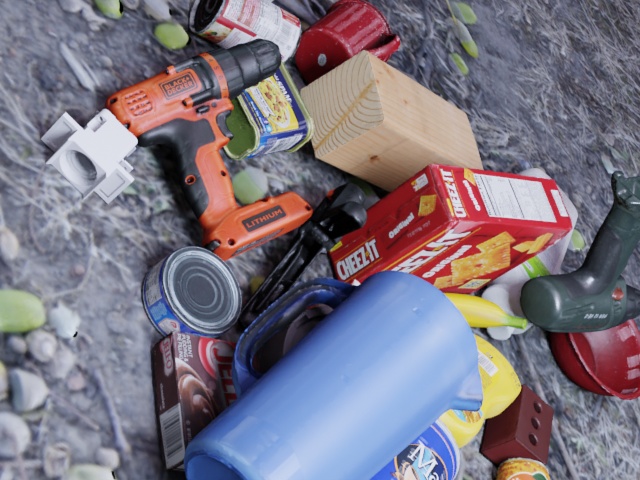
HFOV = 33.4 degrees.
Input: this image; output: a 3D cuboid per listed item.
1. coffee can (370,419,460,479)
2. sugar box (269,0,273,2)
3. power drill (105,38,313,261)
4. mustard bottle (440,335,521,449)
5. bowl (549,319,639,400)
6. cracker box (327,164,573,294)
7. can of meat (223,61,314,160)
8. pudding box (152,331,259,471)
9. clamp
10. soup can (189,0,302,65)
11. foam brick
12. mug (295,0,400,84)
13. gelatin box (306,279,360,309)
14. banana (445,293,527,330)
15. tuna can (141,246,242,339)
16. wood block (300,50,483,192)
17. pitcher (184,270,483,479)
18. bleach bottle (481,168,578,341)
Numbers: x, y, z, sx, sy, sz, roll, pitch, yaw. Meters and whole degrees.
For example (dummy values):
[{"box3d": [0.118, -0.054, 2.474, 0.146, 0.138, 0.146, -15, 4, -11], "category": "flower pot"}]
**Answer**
[{"box3d": [0.049, 0.219, 0.930, 0.103, 0.103, 0.140, 52, 40, -5], "category": "coffee can"}, {"box3d": [-0.114, -0.346, 1.195, 0.093, 0.048, 0.176, -6, 73, -47], "category": "sugar box"}, {"box3d": [-0.083, -0.087, 0.999, 0.184, 0.057, 0.188, -27, 83, -22], "category": "power drill"}, {"box3d": [0.124, 0.159, 1.069, 0.096, 0.058, 0.191, 45, 35, 15], "category": "mustard bottle"}, {"box3d": [0.333, 0.128, 1.312, 0.161, 0.055, 0.162, 25, 49, -32], "category": "bowl"}, {"box3d": [0.138, -0.004, 1.121, 0.213, 0.164, 0.072, 2, 61, -44], "category": "cracker box"}, {"box3d": [-0.067, -0.135, 1.089, 0.083, 0.058, 0.102, -18, 78, -48], "category": "can of meat"}, {"box3d": [-0.091, 0.138, 0.894, 0.089, 0.039, 0.113, 15, 55, -39], "category": "pudding box"}, {"box3d": [-0.007, 0.001, 1.027, 0.036, 0.165, 0.210, 43, 18, -6], "category": "clamp"}, {"box3d": [-0.078, -0.229, 1.132, 0.102, 0.069, 0.068, 23, 50, -34], "category": "soup can"}, {"box3d": [0.212, 0.204, 1.143, 0.053, 0.051, 0.078, 40, 42, -19], "category": "foam brick"}, {"box3d": [0.034, -0.216, 1.205, 0.081, 0.117, 0.093, -45, 132, -45], "category": "mug"}, {"box3d": [0.037, 0.087, 1.030, 0.089, 0.073, 0.030, 42, 43, -18], "category": "gelatin box"}, {"box3d": [0.127, 0.075, 1.137, 0.197, 0.070, 0.037, 3, 88, -32], "category": "banana"}, {"box3d": [-0.111, 0.049, 0.937, 0.086, 0.034, 0.086, 24, 51, -33], "category": "tuna can"}, {"box3d": [0.084, -0.115, 1.170, 0.205, 0.091, 0.090, 20, 50, -50], "category": "wood block"}, {"box3d": [0.002, 0.131, 0.857, 0.242, 0.149, 0.145, -36, 108, -38], "category": "pitcher"}, {"box3d": [0.241, 0.023, 1.289, 0.102, 0.068, 0.250, 45, 43, -12], "category": "bleach bottle"}]
